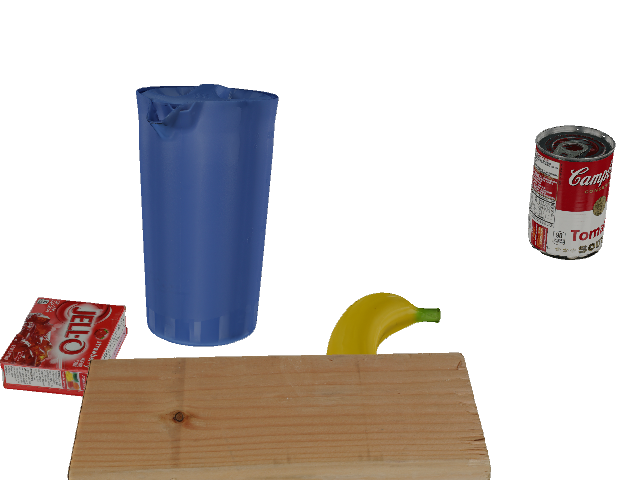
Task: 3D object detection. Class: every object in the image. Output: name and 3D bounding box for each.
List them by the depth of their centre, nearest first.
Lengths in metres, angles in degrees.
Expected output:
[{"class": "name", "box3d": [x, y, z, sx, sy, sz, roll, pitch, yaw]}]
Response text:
[{"class": "wood block", "box3d": [-0.022, 0.122, 0.576, 0.206, 0.090, 0.091, 0, 35, -3]}, {"class": "banana", "box3d": [0.040, 0.080, 0.812, 0.070, 0.037, 0.197, 7, 23, 17]}, {"class": "gelatin box", "box3d": [-0.196, 0.081, 0.825, 0.073, 0.030, 0.089, 5, 31, 5]}, {"class": "soup can", "box3d": [0.222, -0.042, 0.952, 0.068, 0.102, 0.068, -1, 30, 1]}, {"class": "pitcher", "box3d": [-0.106, -0.029, 1.034, 0.149, 0.243, 0.145, -2, 15, -18]}]
